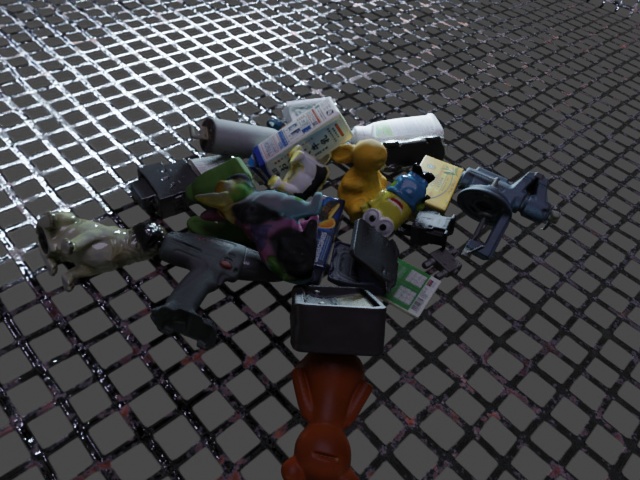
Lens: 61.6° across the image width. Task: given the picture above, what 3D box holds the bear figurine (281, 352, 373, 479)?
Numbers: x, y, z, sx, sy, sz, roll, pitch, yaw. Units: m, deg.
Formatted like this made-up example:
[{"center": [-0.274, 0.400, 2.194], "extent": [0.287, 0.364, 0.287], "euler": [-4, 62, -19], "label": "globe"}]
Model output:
[{"center": [0.010, 0.260, 0.774], "extent": [0.120, 0.131, 0.196], "euler": [8, 63, -1], "label": "bear figurine"}]

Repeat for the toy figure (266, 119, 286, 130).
[{"center": [-0.063, -0.248, 1.289], "extent": [0.155, 0.064, 0.058], "euler": [22, 83, 18], "label": "toy figure"}]

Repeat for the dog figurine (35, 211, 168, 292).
[{"center": [-0.390, -0.004, 0.971], "extent": [0.190, 0.121, 0.172], "euler": [-18, 53, -44], "label": "dog figurine"}]

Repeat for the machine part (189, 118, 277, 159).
[{"center": [-0.174, -0.219, 1.189], "extent": [0.243, 0.079, 0.079], "euler": [1, 41, -40], "label": "machine part"}]

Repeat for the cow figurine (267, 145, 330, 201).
[{"center": [-0.058, -0.101, 1.101], "extent": [0.098, 0.167, 0.068], "euler": [33, 13, -20], "label": "cow figurine"}]

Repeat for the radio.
[{"center": [0.020, 0.117, 0.836], "extent": [0.131, 0.073, 0.229], "euler": [4, 1, -3], "label": "radio"}]

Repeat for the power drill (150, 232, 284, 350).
[{"center": [-0.179, 0.079, 0.921], "extent": [0.232, 0.086, 0.207], "euler": [21, 49, -5], "label": "power drill"}]

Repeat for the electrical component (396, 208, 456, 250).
[{"center": [0.213, -0.028, 1.109], "extent": [0.119, 0.047, 0.075], "euler": [18, 44, 24], "label": "electrical component"}]

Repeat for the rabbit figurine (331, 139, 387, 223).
[{"center": [0.099, -0.146, 1.136], "extent": [0.122, 0.173, 0.162], "euler": [-13, 53, -17], "label": "rabbit figurine"}]

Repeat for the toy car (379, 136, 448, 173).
[{"center": [0.215, -0.205, 1.282], "extent": [0.202, 0.073, 0.056], "euler": [-10, 12, -20], "label": "toy car"}]

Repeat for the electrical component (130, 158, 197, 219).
[{"center": [-0.313, -0.105, 1.100], "extent": [0.134, 0.058, 0.115], "euler": [-24, 52, -30], "label": "electrical component"}]

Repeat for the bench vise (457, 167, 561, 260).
[{"center": [0.376, -0.046, 1.130], "extent": [0.224, 0.128, 0.240], "euler": [31, 69, 6], "label": "bench vise"}]

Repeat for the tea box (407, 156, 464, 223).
[{"center": [0.247, -0.107, 1.196], "extent": [0.098, 0.068, 0.170], "euler": [22, 47, 11], "label": "tea box"}]

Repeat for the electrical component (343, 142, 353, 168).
[{"center": [0.069, -0.207, 1.268], "extent": [0.102, 0.078, 0.045], "euler": [36, 74, 31], "label": "electrical component"}]

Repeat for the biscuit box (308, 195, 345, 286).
[{"center": [-0.002, -0.003, 1.052], "extent": [0.063, 0.059, 0.203], "euler": [14, 45, 4], "label": "biscuit box"}]

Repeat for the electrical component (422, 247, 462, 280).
[{"center": [0.252, 0.046, 1.076], "extent": [0.094, 0.021, 0.063], "euler": [-23, 54, -30], "label": "electrical component"}]

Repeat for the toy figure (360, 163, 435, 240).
[{"center": [0.156, -0.068, 1.086], "extent": [0.082, 0.089, 0.180], "euler": [36, 79, 33], "label": "toy figure"}]

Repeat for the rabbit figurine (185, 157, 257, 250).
[{"center": [-0.178, -0.050, 1.025], "extent": [0.159, 0.121, 0.170], "euler": [-22, 77, -16], "label": "rabbit figurine"}]

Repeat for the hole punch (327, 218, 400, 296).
[{"center": [0.080, 0.042, 0.995], "extent": [0.115, 0.092, 0.142], "euler": [36, 35, -17], "label": "hole punch"}]

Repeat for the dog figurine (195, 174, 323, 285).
[{"center": [-0.109, -0.024, 0.930], "extent": [0.219, 0.108, 0.191], "euler": [7, 66, 1], "label": "dog figurine"}]
